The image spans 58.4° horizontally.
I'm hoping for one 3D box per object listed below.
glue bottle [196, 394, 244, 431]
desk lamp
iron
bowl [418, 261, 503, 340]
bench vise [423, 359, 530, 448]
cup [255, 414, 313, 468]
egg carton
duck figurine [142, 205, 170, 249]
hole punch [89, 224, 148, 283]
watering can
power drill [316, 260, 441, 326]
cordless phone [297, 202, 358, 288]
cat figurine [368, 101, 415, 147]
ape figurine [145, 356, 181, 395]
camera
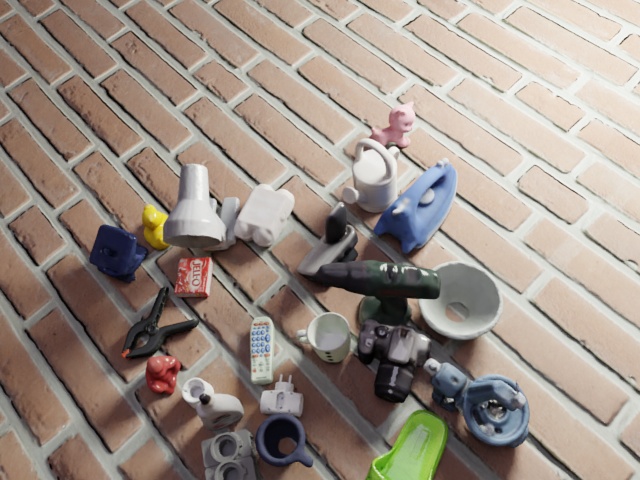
[{"bbox_3d":[-0.196,0.312,1.066,0.078,0.173,0.037,-28,62,-8],"label":"glue bottle"},{"bbox_3d":[-0.258,-0.053,1.248,0.118,0.214,0.203,-3,61,6],"label":"desk lamp"},{"bbox_3d":[0.228,-0.102,1.255,0.118,0.141,0.259,33,71,22],"label":"iron"},{"bbox_3d":[0.280,0.132,1.160,0.167,0.075,0.167,-3,61,6],"label":"bowl"},{"bbox_3d":[0.272,0.280,0.997,0.207,0.220,0.121,15,65,15],"label":"bench vise"},{"bbox_3d":[-0.055,0.382,1.055,0.117,0.095,0.092,31,70,21],"label":"cup"},{"bbox_3d":[-0.126,-0.057,1.316,0.107,0.069,0.150,16,65,15],"label":"egg carton"},{"bbox_3d":[-0.381,-0.035,1.327,0.077,0.086,0.104,-24,61,-6],"label":"duck figurine"},{"bbox_3d":[-0.461,0.030,1.299,0.108,0.091,0.101,18,65,16],"label":"hole punch"},{"bbox_3d":[0.118,-0.144,1.261,0.100,0.194,0.173,13,64,14],"label":"watering can"},{"bbox_3d":[0.116,0.105,1.118,0.229,0.209,0.075,-1,62,7],"label":"power drill"},{"bbox_3d":[0.011,0.004,1.199,0.094,0.185,0.148,31,70,21],"label":"cordless phone"},{"bbox_3d":[0.176,-0.273,1.367,0.128,0.118,0.067,-25,61,-6],"label":"cat figurine"},{"bbox_3d":[-0.323,0.264,1.155,0.078,0.092,0.076,-40,64,-14],"label":"ape figurine"},{"bbox_3d":[0.134,0.235,1.108,0.143,0.101,0.137,12,64,14],"label":"camera"}]
